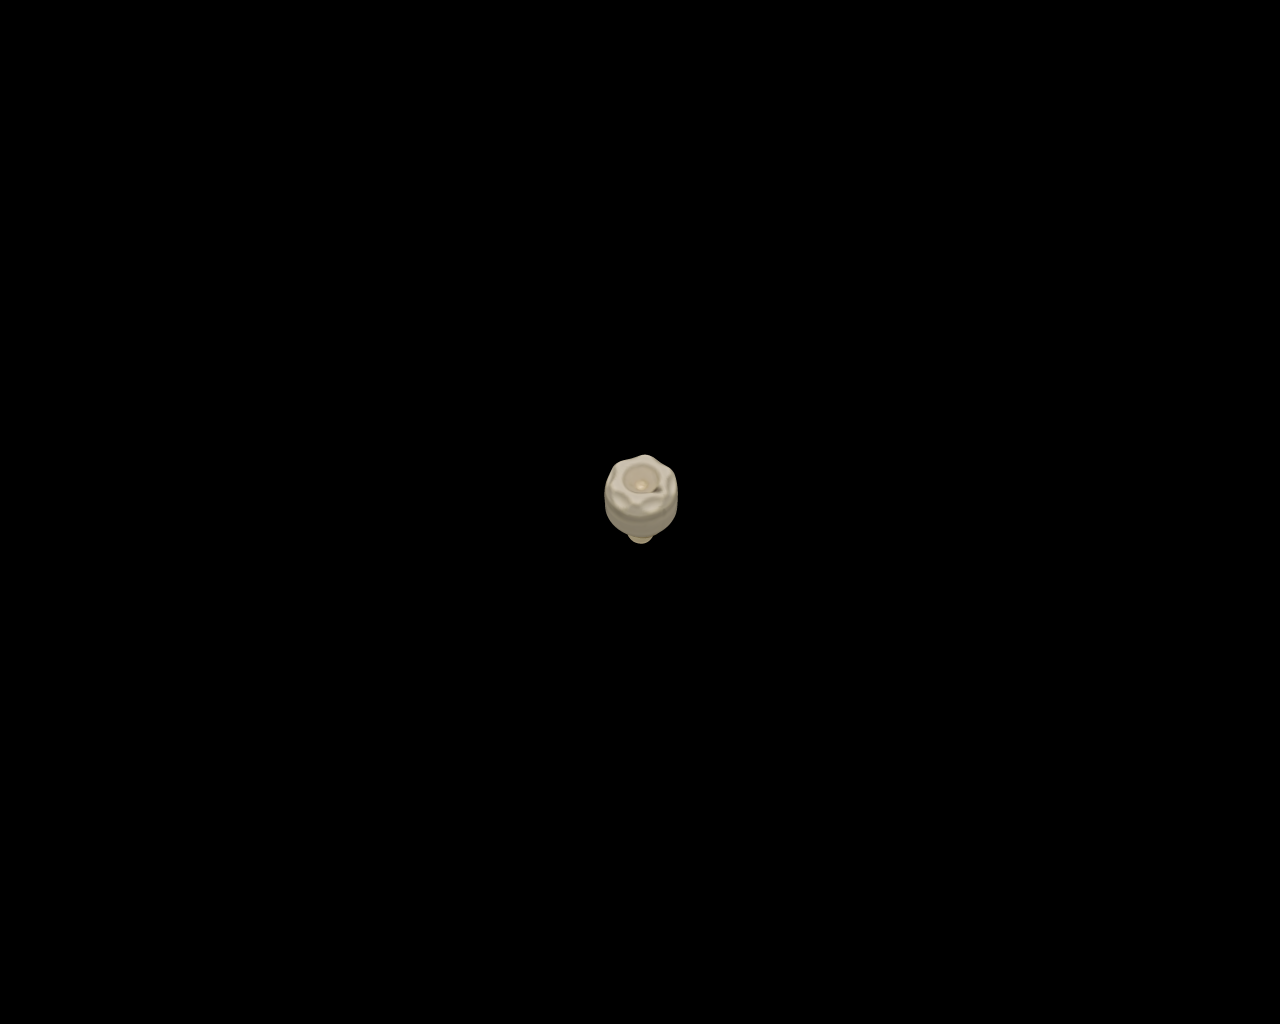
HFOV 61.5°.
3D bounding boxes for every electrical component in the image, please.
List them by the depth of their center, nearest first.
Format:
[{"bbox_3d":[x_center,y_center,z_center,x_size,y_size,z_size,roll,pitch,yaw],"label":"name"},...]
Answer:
[{"bbox_3d":[0.001,-0.003,0.650,0.043,0.043,0.062,0,-36,0],"label":"electrical component"}]
